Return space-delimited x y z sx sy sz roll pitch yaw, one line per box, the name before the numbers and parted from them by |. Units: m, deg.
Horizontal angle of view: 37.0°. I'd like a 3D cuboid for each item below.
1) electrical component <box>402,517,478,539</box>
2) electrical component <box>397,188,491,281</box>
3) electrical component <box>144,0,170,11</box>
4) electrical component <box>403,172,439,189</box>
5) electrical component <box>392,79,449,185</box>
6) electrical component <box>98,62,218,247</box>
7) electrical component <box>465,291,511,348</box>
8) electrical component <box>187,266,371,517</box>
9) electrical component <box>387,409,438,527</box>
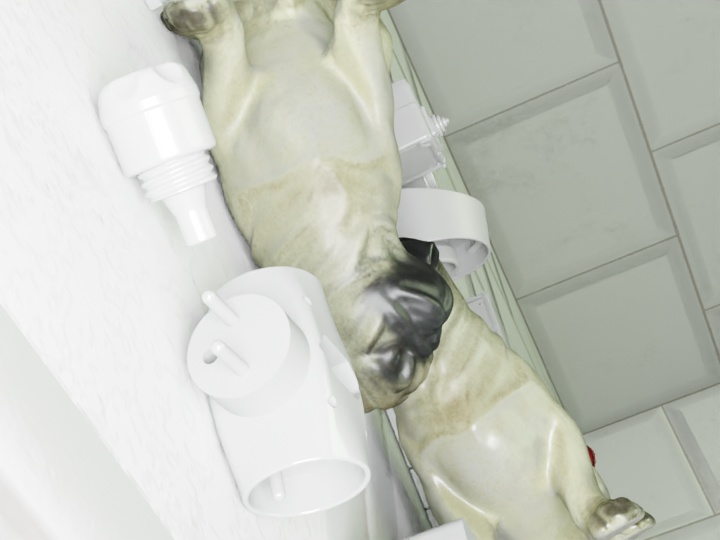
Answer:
electrical component | 0.055 0.183 0.447 0.089 0.062 0.150 -102 166 -48
electrical component | 0.046 -0.026 0.796 0.099 0.099 0.064 48 28 -65
electrical component | -0.094 -0.207 0.518 0.150 0.062 0.089 -102 166 -50
electrical component | 0.032 -0.065 0.907 0.108 0.060 0.108 -22 90 -81
electrical component | 0.018 -0.097 0.790 0.061 0.096 0.062 68 9 20
electrical component | -0.065 -0.038 0.372 0.035 0.035 0.061 -56 126 -79
electrical component | 0.110 0.081 1.001 0.061 0.062 0.096 55 16 -54
electrical component | -0.032 0.033 0.361 0.079 0.043 0.077 54 17 -54
electrical component | 0.057 0.109 0.667 0.056 0.050 0.089 -3 71 -79
